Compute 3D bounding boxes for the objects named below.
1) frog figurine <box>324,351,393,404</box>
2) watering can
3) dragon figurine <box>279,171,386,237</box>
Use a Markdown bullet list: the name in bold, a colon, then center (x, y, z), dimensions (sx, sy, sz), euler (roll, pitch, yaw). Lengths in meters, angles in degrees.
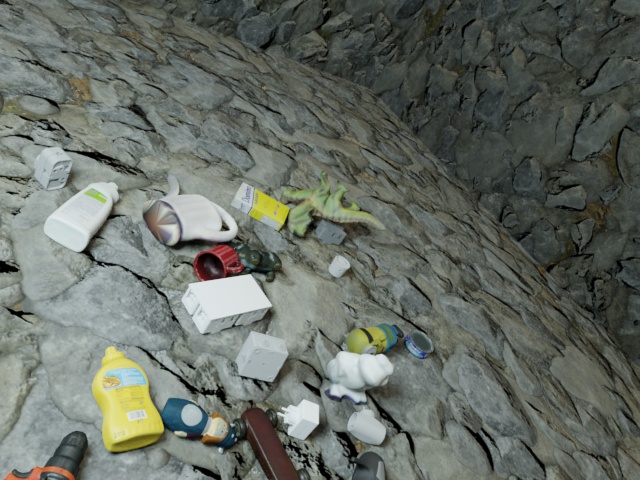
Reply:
- **frog figurine**: center (0.097, 0.308, 1.228), dimensions (0.137, 0.157, 0.125), euler (31, 27, -9)
- **watering can**: center (-0.379, -0.082, 1.391), dimensions (0.351, 0.102, 0.226), euler (34, 28, 29)
- **dragon figurine**: center (0.005, -0.086, 1.715), dimensions (0.244, 0.119, 0.417), euler (-36, 48, -13)
